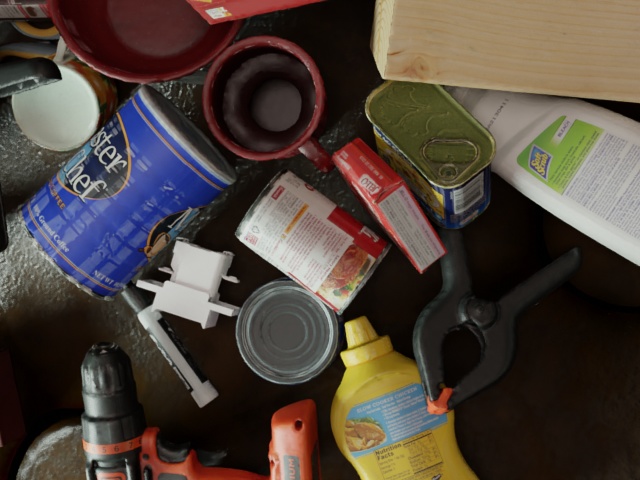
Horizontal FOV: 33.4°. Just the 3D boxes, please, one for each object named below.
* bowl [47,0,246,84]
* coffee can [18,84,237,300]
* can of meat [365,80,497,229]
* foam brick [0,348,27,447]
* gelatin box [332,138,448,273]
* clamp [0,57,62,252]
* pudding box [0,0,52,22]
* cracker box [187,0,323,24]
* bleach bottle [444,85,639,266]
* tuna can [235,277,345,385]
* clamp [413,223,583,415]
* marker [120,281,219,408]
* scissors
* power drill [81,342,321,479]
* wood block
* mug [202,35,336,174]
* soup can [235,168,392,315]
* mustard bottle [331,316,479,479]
[{"bbox_3d":[-0.131,-0.195,0.849,0.162,0.055,0.162,0,82,2],"label":"bowl"},{"bbox_3d":[-0.150,-0.037,0.837,0.140,0.102,0.103,-43,85,6],"label":"coffee can"},{"bbox_3d":[0.084,-0.065,0.801,0.057,0.084,0.102,-38,66,-9],"label":"can of meat"},{"bbox_3d":[-0.283,0.134,0.883,0.053,0.051,0.078,-11,89,7],"label":"foam brick"},{"bbox_3d":[0.052,-0.026,0.804,0.030,0.089,0.073,-38,41,-1],"label":"gelatin box"},{"bbox_3d":[-0.266,-0.116,0.834,0.210,0.036,0.165,53,126,33],"label":"clamp"},{"bbox_3d":[-0.249,-0.235,0.870,0.090,0.039,0.113,0,79,8],"label":"pudding box"},{"bbox_3d":[-0.011,-0.271,0.759,0.164,0.072,0.213,-2,63,39],"label":"cracker box"},{"bbox_3d":[0.208,-0.061,0.810,0.251,0.068,0.102,33,94,8],"label":"bleach bottle"},{"bbox_3d":[-0.024,0.073,0.856,0.086,0.033,0.086,0,91,8],"label":"tuna can"},{"bbox_3d":[0.130,0.056,0.816,0.120,0.039,0.171,13,74,10],"label":"clamp"},{"bbox_3d":[-0.125,0.084,0.877,0.020,0.020,0.121,-36,86,7],"label":"marker"},{"bbox_3d":[-0.178,-0.167,0.883,0.202,0.016,0.096,-4,90,8],"label":"scissors"},{"bbox_3d":[-0.095,0.167,0.846,0.188,0.057,0.184,-3,103,10],"label":"power drill"},{"bbox_3d":[0.147,-0.160,0.768,0.206,0.090,0.091,4,115,-6],"label":"wood block"},{"bbox_3d":[-0.029,-0.097,0.830,0.117,0.081,0.093,45,96,5],"label":"mug"},{"bbox_3d":[-0.005,0.001,0.817,0.102,0.068,0.068,36,95,2],"label":"soup can"},{"bbox_3d":[0.061,0.151,0.832,0.096,0.058,0.191,-21,88,-1],"label":"mustard bottle"}]
